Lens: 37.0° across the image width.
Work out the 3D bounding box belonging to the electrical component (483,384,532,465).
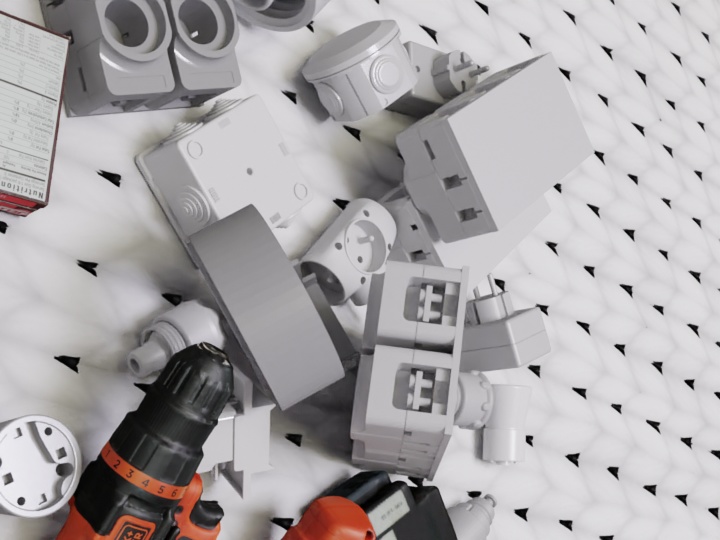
[{"bbox_3d":[0.120,0.128,0.891,0.044,0.044,0.065,10,79,-42],"label":"electrical component"}]

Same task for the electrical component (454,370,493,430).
[{"bbox_3d":[0.071,0.101,0.849,0.062,0.048,0.048,9,74,-34],"label":"electrical component"}]

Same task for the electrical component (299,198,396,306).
[{"bbox_3d":[0.000,0.000,0.803,0.079,0.044,0.077,55,50,-20],"label":"electrical component"}]

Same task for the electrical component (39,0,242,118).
[{"bbox_3d":[-0.150,-0.200,0.695,0.105,0.060,0.186,-14,90,-44],"label":"electrical component"}]

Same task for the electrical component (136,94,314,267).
[{"bbox_3d":[-0.088,-0.062,0.731,0.100,0.048,0.099,-41,109,-41],"label":"electrical component"}]

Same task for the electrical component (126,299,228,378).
[{"bbox_3d":[-0.118,0.048,0.682,0.062,0.043,0.043,-29,101,-41],"label":"electrical component"}]

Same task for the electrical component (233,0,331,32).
[{"bbox_3d":[-0.065,-0.215,0.750,0.108,0.108,0.060,46,59,-27],"label":"electrical component"}]

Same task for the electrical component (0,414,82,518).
[{"bbox_3d":[-0.191,0.109,0.597,0.055,0.047,0.055,11,73,-41],"label":"electrical component"}]

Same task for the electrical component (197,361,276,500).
[{"bbox_3d":[-0.091,0.103,0.682,0.064,0.042,0.081,-7,109,-27],"label":"electrical component"}]

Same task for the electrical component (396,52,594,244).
[{"bbox_3d":[0.103,-0.094,0.820,0.150,0.062,0.089,-37,106,-42],"label":"electrical component"}]

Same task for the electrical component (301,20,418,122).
[{"bbox_3d":[0.001,-0.151,0.814,0.080,0.080,0.051,-49,119,-38],"label":"electrical component"}]

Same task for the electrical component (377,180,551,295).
[{"bbox_3d":[0.079,-0.046,0.876,0.150,0.062,0.089,-41,109,-41],"label":"electrical component"}]

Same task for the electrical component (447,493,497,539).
[{"bbox_3d":[0.082,0.201,0.838,0.078,0.040,0.040,-35,105,-42],"label":"electrical component"}]

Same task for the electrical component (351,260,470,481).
[{"bbox_3d":[0.031,0.074,0.732,0.060,0.186,0.105,7,71,3],"label":"electrical component"}]

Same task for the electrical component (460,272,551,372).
[{"bbox_3d":[0.109,0.040,0.882,0.047,0.066,0.076,-19,94,-44],"label":"electrical component"}]

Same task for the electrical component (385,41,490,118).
[{"bbox_3d":[0.071,-0.157,0.883,0.083,0.076,0.047,8,75,-42],"label":"electrical component"}]
